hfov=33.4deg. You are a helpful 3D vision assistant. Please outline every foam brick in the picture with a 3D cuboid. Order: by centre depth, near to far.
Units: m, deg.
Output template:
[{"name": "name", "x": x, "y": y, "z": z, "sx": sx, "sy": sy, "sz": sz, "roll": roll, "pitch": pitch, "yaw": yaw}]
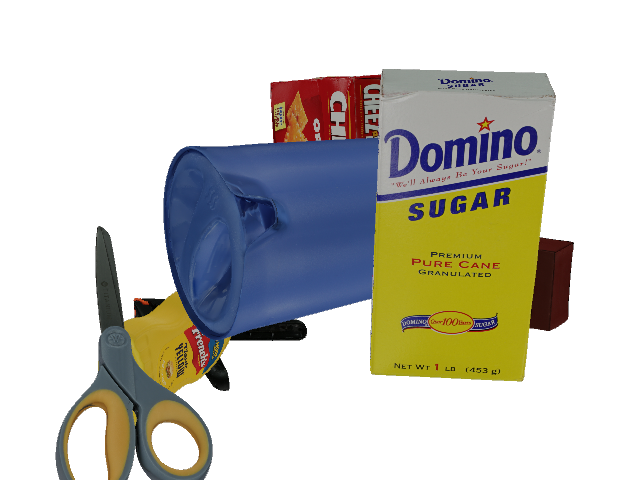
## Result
[{"name": "foam brick", "x": 0.201, "y": 0.039, "z": 0.995, "sx": 0.053, "sy": 0.078, "sz": 0.051, "roll": 9, "pitch": 16, "yaw": 31}]

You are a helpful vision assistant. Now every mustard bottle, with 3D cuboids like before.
[{"name": "mustard bottle", "x": -0.140, "y": 0.100, "z": 1.061, "sx": 0.058, "sy": 0.096, "sz": 0.191, "roll": 10, "pitch": 23, "yaw": 26}]

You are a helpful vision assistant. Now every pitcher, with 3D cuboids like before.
[{"name": "pitcher", "x": 0.011, "y": -0.012, "z": 0.788, "sx": 0.242, "sy": 0.145, "sz": 0.149, "roll": -9, "pitch": 35, "yaw": -29}]

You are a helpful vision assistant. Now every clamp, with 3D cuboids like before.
[{"name": "clamp", "x": -0.142, "y": 0.111, "z": 1.250, "sx": 0.210, "sy": 0.036, "sz": 0.164, "roll": 13, "pitch": 24, "yaw": 23}]

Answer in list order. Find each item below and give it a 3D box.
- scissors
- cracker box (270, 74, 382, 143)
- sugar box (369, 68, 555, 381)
[{"name": "scissors", "x": -0.106, "y": 0.073, "z": 0.643, "sx": 0.096, "sy": 0.201, "sz": 0.016, "roll": 13, "pitch": -45, "yaw": -10}, {"name": "cracker box", "x": 0.018, "y": -0.081, "z": 1.068, "sx": 0.072, "sy": 0.164, "sz": 0.214, "roll": -7, "pitch": 9, "yaw": -21}, {"name": "sugar box", "x": 0.076, "y": -0.006, "z": 0.603, "sx": 0.093, "sy": 0.176, "sz": 0.048, "roll": 1, "pitch": 28, "yaw": 3}]
